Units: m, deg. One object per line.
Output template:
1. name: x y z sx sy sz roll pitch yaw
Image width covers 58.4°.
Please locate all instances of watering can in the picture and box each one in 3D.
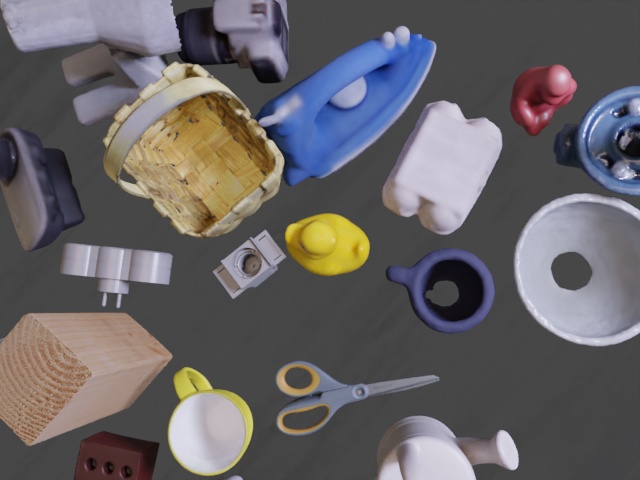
1. watering can: 0.114 0.243 0.586 0.101 0.194 0.173 42 89 9

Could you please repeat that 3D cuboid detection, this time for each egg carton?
1. egg carton: 0.146 -0.086 0.683 0.107 0.069 0.150 26 87 8

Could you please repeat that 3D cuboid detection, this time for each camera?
1. camera: -0.112 -0.277 0.714 0.136 0.101 0.143 -2 83 6

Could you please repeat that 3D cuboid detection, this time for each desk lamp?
1. desk lamp: -0.245 -0.234 0.666 0.203 0.213 0.118 -20 82 3

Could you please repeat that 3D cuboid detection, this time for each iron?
1. iron: 0.035 -0.182 0.669 0.258 0.141 0.118 -37 81 1

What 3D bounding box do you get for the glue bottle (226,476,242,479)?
1. glue bottle: -0.105 0.313 0.610 0.037 0.173 0.078 -30 81 2

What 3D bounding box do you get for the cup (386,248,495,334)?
1. cup: 0.132 0.056 0.656 0.117 0.095 0.092 15 85 7

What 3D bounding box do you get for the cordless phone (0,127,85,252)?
1. cordless phone: -0.374 -0.069 0.674 0.094 0.185 0.147 -26 82 3

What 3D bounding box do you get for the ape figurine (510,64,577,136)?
1. ape figurine: 0.264 -0.174 0.670 0.077 0.092 0.076 -15 82 4

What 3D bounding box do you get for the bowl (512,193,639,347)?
1. bowl: 0.297 0.035 0.652 0.167 0.075 0.167 -1 83 6

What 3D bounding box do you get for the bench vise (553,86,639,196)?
1. bench vise: 0.371 -0.110 0.588 0.207 0.220 0.121 -2 83 6

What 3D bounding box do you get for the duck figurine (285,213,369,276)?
1. duck figurine: 0.006 0.002 0.679 0.104 0.086 0.077 12 85 7
